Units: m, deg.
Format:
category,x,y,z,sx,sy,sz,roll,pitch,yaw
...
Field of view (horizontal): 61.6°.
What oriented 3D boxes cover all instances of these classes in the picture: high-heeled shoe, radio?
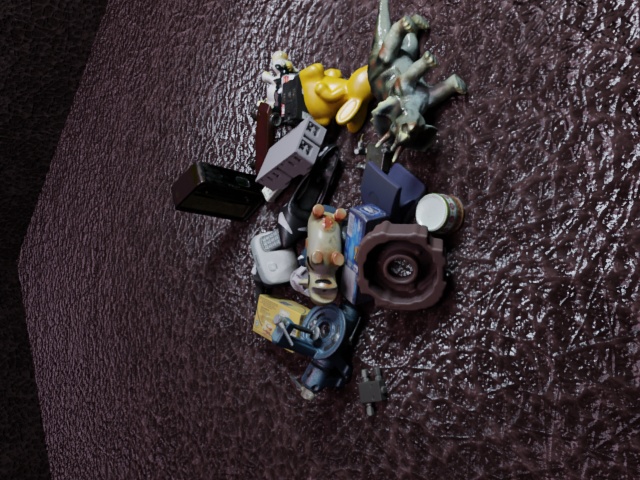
category,x,y,z,sx,sy,sz,roll,pitch,yaw
high-heeled shoe,-0.017,-0.100,1.214,0.145,0.086,0.249,-33,36,56
radio,-0.259,-0.123,1.413,0.131,0.229,0.073,-38,60,34

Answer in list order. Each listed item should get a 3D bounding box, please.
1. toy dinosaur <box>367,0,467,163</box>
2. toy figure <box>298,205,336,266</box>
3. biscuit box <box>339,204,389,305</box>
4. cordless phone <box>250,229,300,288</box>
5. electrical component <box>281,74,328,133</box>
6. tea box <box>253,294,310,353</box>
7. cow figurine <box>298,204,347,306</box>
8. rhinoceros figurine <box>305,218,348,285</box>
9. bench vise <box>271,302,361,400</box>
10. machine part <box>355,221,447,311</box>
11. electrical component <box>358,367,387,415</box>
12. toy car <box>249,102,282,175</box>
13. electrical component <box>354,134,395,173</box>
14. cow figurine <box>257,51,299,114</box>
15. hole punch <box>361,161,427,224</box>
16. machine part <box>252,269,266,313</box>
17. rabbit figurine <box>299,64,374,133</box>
category,x,y,z,sx,sy,sz,roll,pitch,yaw
toy dinosaur,0.155,-0.326,1.075,0.192,0.131,0.405,-40,49,32
toy figure,-0.004,-0.004,1.234,0.058,0.064,0.154,36,110,38
biscuit box,0.088,0.030,1.083,0.059,0.063,0.202,39,132,45
cordless phone,-0.070,0.023,1.302,0.184,0.088,0.147,-32,59,19
electrical component,-0.032,-0.325,1.277,0.058,0.115,0.134,-9,73,43
tea box,-0.082,0.197,1.284,0.170,0.068,0.098,19,98,49
cow figurine,0.005,0.038,1.097,0.127,0.085,0.195,126,146,-74
rhinoceros figurine,0.044,0.023,1.170,0.112,0.073,0.190,51,120,41
bench vise,-0.018,0.215,1.101,0.223,0.240,0.129,-55,43,6
machine part,0.151,0.049,0.991,0.180,0.056,0.179,7,117,13
electrical component,0.109,0.307,1.092,0.063,0.021,0.094,-21,68,44
toy car,-0.140,-0.256,1.402,0.089,0.053,0.201,28,123,40
electrical component,0.117,-0.182,1.142,0.102,0.045,0.078,18,96,47
cow figurine,-0.101,-0.407,1.400,0.098,0.068,0.167,20,102,42
hole punch,0.134,-0.089,1.080,0.142,0.092,0.115,46,121,37
machine part,-0.150,0.124,1.375,0.039,0.084,0.138,8,103,11
rabbit figurine,0.053,-0.324,1.190,0.173,0.122,0.162,-11,78,27
